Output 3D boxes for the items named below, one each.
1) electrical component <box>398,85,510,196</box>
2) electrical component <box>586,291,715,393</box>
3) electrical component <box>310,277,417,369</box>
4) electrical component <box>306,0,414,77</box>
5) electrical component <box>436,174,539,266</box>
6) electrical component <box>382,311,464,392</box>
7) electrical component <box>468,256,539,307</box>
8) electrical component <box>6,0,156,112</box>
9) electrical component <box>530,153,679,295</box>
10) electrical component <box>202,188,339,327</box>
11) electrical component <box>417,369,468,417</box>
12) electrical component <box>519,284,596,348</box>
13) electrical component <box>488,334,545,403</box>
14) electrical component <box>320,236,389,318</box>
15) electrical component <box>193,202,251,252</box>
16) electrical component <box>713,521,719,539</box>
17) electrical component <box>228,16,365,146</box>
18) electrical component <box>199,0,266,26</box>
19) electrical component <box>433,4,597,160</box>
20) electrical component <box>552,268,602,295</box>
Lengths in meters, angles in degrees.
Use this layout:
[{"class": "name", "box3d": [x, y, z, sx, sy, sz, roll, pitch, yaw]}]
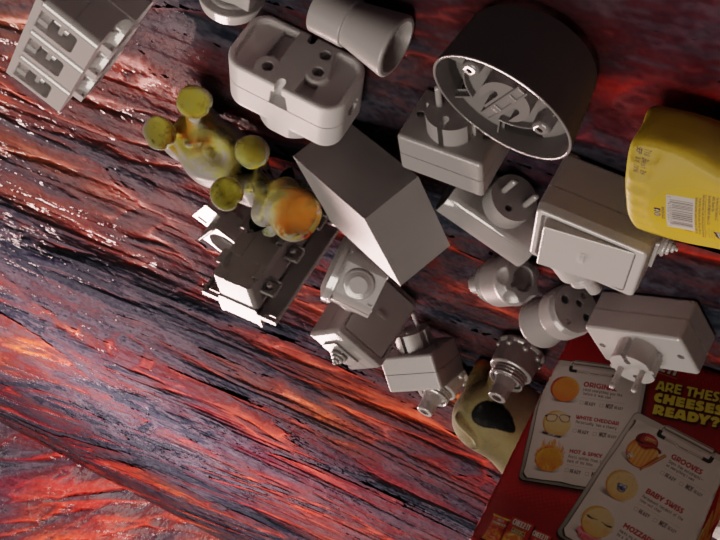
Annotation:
[{"class": "electrical component", "box3d": [0.065, -0.100, 0.745, 0.066, 0.047, 0.076, 23, 155, 20]}, {"class": "electrical component", "box3d": [0.219, 0.063, 0.839, 0.083, 0.075, 0.047, 6, 145, 44]}, {"class": "electrical component", "box3d": [0.003, 0.052, 1.045, 0.062, 0.096, 0.061, 42, 153, -21]}, {"class": "electrical component", "box3d": [-0.002, -0.162, 0.715, 0.065, 0.044, 0.044, 30, 156, 15]}, {"class": "electrical component", "box3d": [0.107, -0.047, 0.802, 0.077, 0.043, 0.079, 34, 156, -6]}, {"class": "electrical component", "box3d": [0.057, 0.078, 1.086, 0.066, 0.047, 0.076, -9, 105, 39]}, {"class": "electrical component", "box3d": [0.116, 0.010, 0.898, 0.043, 0.043, 0.062, 42, 155, -23]}, {"class": "electrical component", "box3d": [-0.215, -0.192, 0.845, 0.062, 0.089, 0.150, 38, 155, -14]}, {"class": "electrical component", "box3d": [0.171, -0.026, 0.745, 0.096, 0.061, 0.061, 24, 155, 16]}, {"class": "electrical component", "box3d": [-0.081, -0.019, 0.979, 0.079, 0.121, 0.063, 22, 151, 20]}, {"class": "electrical component", "box3d": [0.082, 0.124, 1.131, 0.048, 0.062, 0.048, 26, 155, 13]}, {"class": "electrical component", "box3d": [0.165, 0.038, 0.893, 0.045, 0.045, 0.055, 36, 155, -9]}, {"class": "electrical component", "box3d": [0.141, 0.094, 1.005, 0.048, 0.062, 0.048, 26, 155, 13]}, {"class": "electrical component", "box3d": [0.000, 0.000, 0.973, 0.051, 0.080, 0.080, 25, 156, 0]}, {"class": "electrical component", "box3d": [-0.115, -0.044, 1.040, 0.081, 0.063, 0.042, 39, 156, -14]}, {"class": "electrical component", "box3d": [0.336, 0.219, 1.025, 0.138, 0.052, 0.073, 28, 156, 8]}, {"class": "electrical component", "box3d": [-0.047, -0.137, 0.798, 0.095, 0.053, 0.059, 28, 155, 9]}, {"class": "electrical component", "box3d": [-0.086, -0.201, 0.734, 0.066, 0.048, 0.055, 29, 148, 6]}, {"class": "electrical component", "box3d": [0.095, -0.113, 0.664, 0.099, 0.064, 0.099, 26, 155, 13]}, {"class": "electrical component", "box3d": [0.167, -0.003, 0.825, 0.035, 0.035, 0.061, 3, 145, 47]}]
